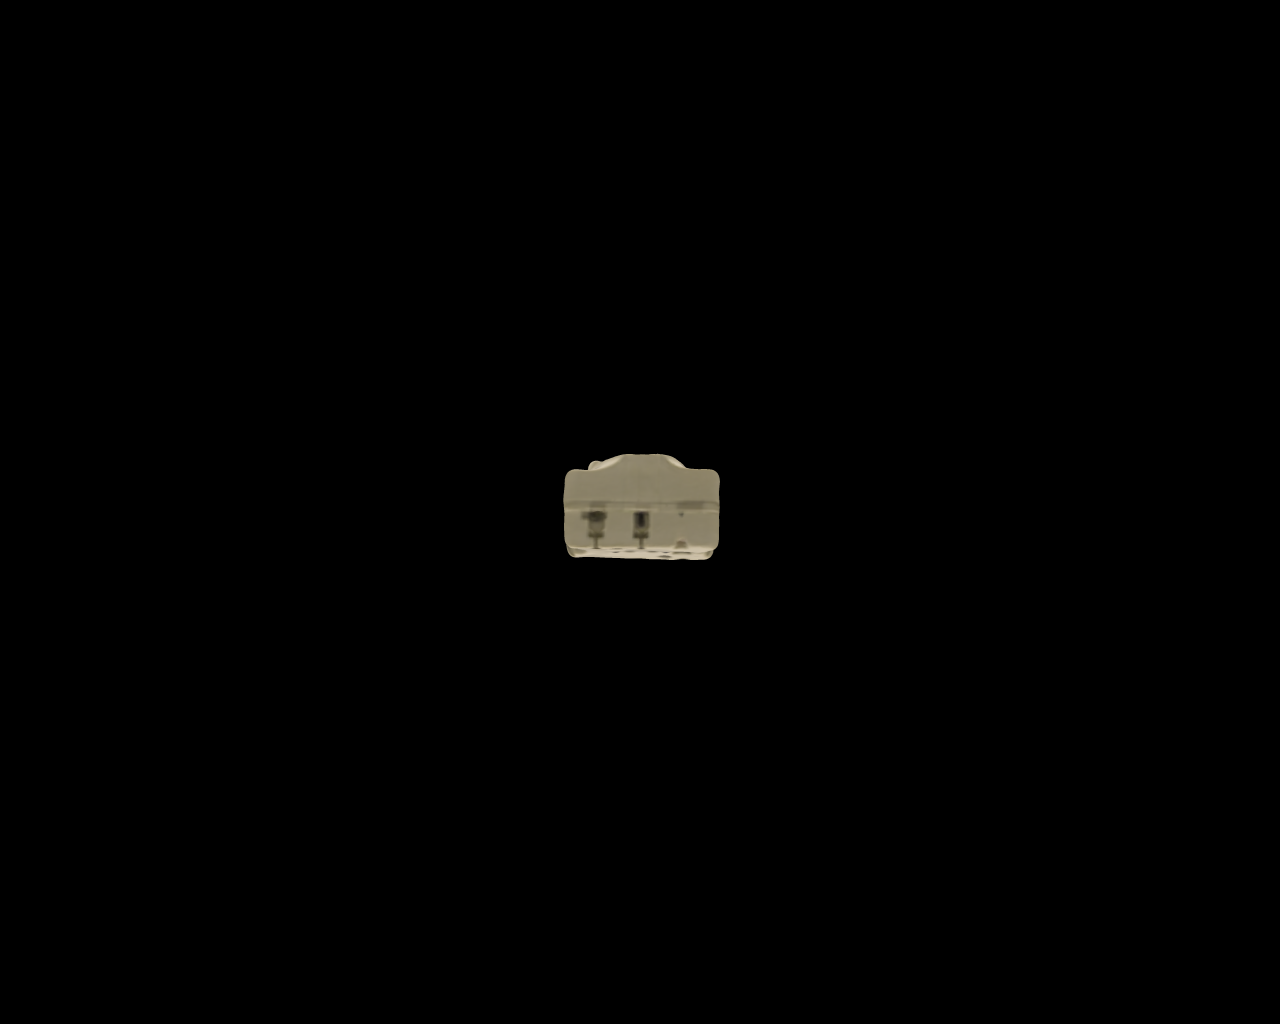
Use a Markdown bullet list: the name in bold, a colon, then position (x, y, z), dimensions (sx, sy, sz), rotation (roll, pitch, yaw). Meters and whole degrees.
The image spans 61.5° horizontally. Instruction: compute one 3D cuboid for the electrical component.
- **electrical component**: position (0.001, -0.003, 0.650), dimensions (0.089, 0.055, 0.050), rotation (0, -11, -2)
